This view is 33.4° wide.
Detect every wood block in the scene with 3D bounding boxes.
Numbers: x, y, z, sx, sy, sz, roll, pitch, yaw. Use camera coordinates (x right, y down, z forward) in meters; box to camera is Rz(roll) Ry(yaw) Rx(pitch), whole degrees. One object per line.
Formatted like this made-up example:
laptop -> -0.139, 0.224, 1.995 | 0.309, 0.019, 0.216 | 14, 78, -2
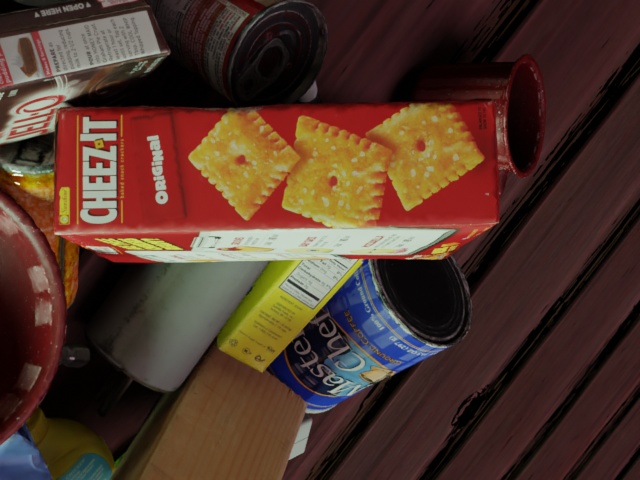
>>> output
wood block -> -0.087, 0.166, 0.710 | 0.090, 0.091, 0.206 | -48, -172, 26

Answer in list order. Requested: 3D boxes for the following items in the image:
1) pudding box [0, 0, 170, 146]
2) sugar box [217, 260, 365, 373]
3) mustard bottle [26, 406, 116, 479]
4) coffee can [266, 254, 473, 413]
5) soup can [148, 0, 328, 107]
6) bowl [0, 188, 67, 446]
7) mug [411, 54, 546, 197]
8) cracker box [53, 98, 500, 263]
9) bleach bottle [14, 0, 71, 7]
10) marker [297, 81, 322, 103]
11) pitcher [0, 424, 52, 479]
pudding box -> -0.136, -0.080, 0.526 | 0.089, 0.039, 0.114 | -20, 176, -29
sugar box -> -0.005, 0.001, 0.742 | 0.048, 0.093, 0.176 | 31, 109, -21
mustard bottle -> -0.182, 0.181, 0.737 | 0.096, 0.058, 0.191 | -38, 127, -30
coffee can -> 0.028, 0.058, 0.799 | 0.102, 0.103, 0.141 | -6, 159, -48
soup can -> -0.054, -0.121, 0.590 | 0.068, 0.102, 0.068 | -31, 141, -29
bowl -> -0.217, 0.040, 0.551 | 0.161, 0.055, 0.162 | 2, 87, -31
mug -> 0.120, -0.083, 0.821 | 0.093, 0.082, 0.117 | 8, 87, -61
cracker box -> -0.022, -0.028, 0.586 | 0.164, 0.213, 0.072 | 103, -13, -84
bleach bottle -> -0.063, -0.199, 0.438 | 0.102, 0.068, 0.251 | -18, 163, -40
marker -> -0.016, -0.119, 0.714 | 0.020, 0.020, 0.121 | -41, 146, -16
pitcher -> -0.280, 0.172, 0.585 | 0.242, 0.145, 0.149 | -12, 107, -40
